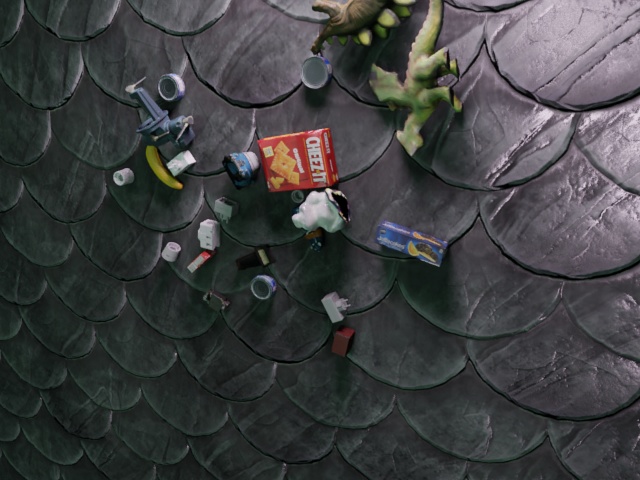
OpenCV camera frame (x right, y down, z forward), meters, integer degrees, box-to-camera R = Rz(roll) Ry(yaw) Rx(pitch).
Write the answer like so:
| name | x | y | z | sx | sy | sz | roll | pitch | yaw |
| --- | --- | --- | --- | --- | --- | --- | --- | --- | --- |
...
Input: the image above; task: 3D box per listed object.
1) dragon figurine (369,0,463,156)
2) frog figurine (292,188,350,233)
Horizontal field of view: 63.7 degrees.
| name | x | y | z | sx | sy | sz | roll | pitch | yaw |
| --- | --- | --- | --- | --- | --- | --- | --- | --- | --- |
| dragon figurine | 0.227 | -0.413 | 1.301 | 0.242 | 0.404 | 0.124 | 0 | 25 | 34 |
| frog figurine | 0.005 | -0.076 | 1.518 | 0.157 | 0.136 | 0.125 | -29 | 22 | 31 |
